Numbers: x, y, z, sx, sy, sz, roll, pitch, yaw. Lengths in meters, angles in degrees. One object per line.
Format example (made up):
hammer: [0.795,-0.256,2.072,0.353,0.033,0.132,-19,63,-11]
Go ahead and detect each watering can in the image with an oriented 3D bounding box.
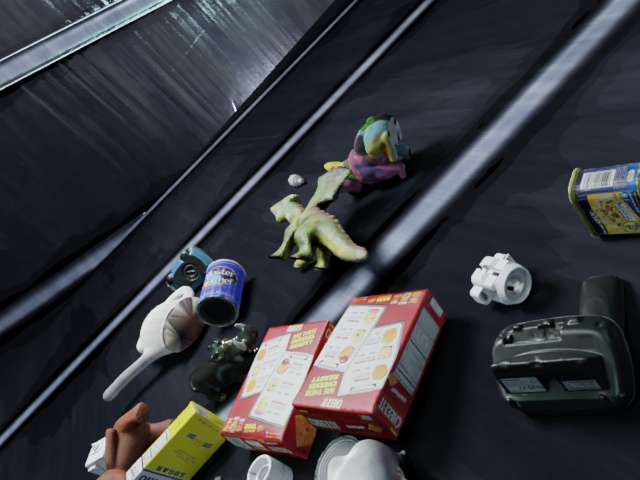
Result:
watering can: [-0.416,0.262,1.343,0.222,0.355,0.102,-16,-52,44]

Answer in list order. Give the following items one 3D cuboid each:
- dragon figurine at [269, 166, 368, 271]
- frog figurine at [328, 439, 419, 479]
dragon figurine: [0.003,-0.056,1.113,0.121,0.246,0.409,26,-18,-32]
frog figurine: [0.042,0.320,0.602,0.159,0.140,0.120,-30,-42,5]
